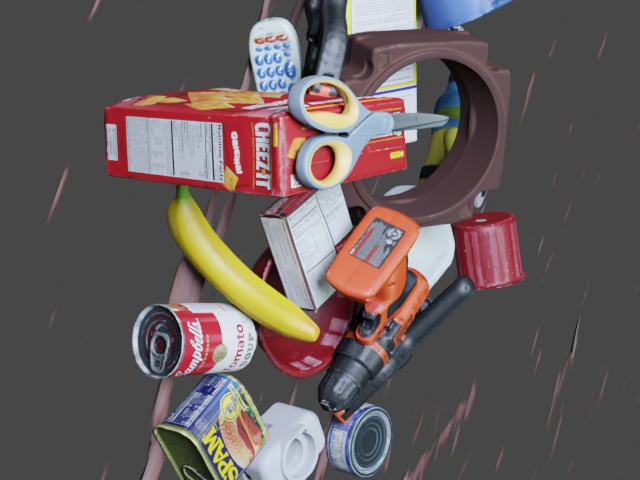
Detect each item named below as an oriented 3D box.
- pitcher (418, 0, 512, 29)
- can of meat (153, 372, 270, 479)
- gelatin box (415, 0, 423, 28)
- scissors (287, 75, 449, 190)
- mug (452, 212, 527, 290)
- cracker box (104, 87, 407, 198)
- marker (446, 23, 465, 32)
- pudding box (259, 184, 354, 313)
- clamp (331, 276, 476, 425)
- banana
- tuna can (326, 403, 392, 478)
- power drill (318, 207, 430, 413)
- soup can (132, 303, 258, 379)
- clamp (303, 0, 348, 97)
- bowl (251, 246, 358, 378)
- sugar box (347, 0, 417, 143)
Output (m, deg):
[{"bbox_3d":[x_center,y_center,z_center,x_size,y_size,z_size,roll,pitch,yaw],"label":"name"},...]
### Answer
[{"bbox_3d":[0.130,-0.358,1.150,0.144,0.149,0.243,-47,118,-53],"label":"pitcher"},{"bbox_3d":[-0.103,0.191,1.042,0.083,0.058,0.102,-49,130,-37],"label":"can of meat"},{"bbox_3d":[0.079,-0.245,1.209,0.089,0.030,0.073,15,82,-49],"label":"gelatin box"},{"bbox_3d":[0.041,-0.077,0.865,0.201,0.016,0.096,14,86,-49],"label":"scissors"},{"bbox_3d":[0.215,0.009,1.377,0.117,0.093,0.081,-55,137,-73],"label":"mug"},{"bbox_3d":[-0.057,-0.091,0.927,0.163,0.214,0.072,-17,109,-47],"label":"cracker box"},{"bbox_3d":[0.166,-0.262,1.318,0.121,0.020,0.020,51,58,-41],"label":"marker"},{"bbox_3d":[-0.007,0.001,1.052,0.089,0.039,0.113,-41,124,-39],"label":"pudding box"},{"bbox_3d":[0.087,0.126,1.232,0.036,0.164,0.210,44,81,0],"label":"clamp"},{"bbox_3d":[-0.082,0.028,1.002,0.198,0.070,0.037,48,65,-8],"label":"banana"},{"bbox_3d":[0.047,0.232,1.244,0.085,0.034,0.086,-10,104,-49],"label":"tuna can"},{"bbox_3d":[0.049,0.069,1.072,0.184,0.057,0.187,-55,159,-25],"label":"power drill"},{"bbox_3d":[-0.116,0.093,1.002,0.102,0.069,0.068,3,93,-51],"label":"soup can"},{"bbox_3d":[0.010,-0.211,1.025,0.120,0.039,0.171,109,-17,-53],"label":"clamp"},{"bbox_3d":[-0.028,0.060,1.110,0.161,0.055,0.162,-10,104,-49],"label":"bowl"},{"bbox_3d":[0.057,-0.187,1.148,0.093,0.048,0.176,-13,117,-26],"label":"sugar box"}]
